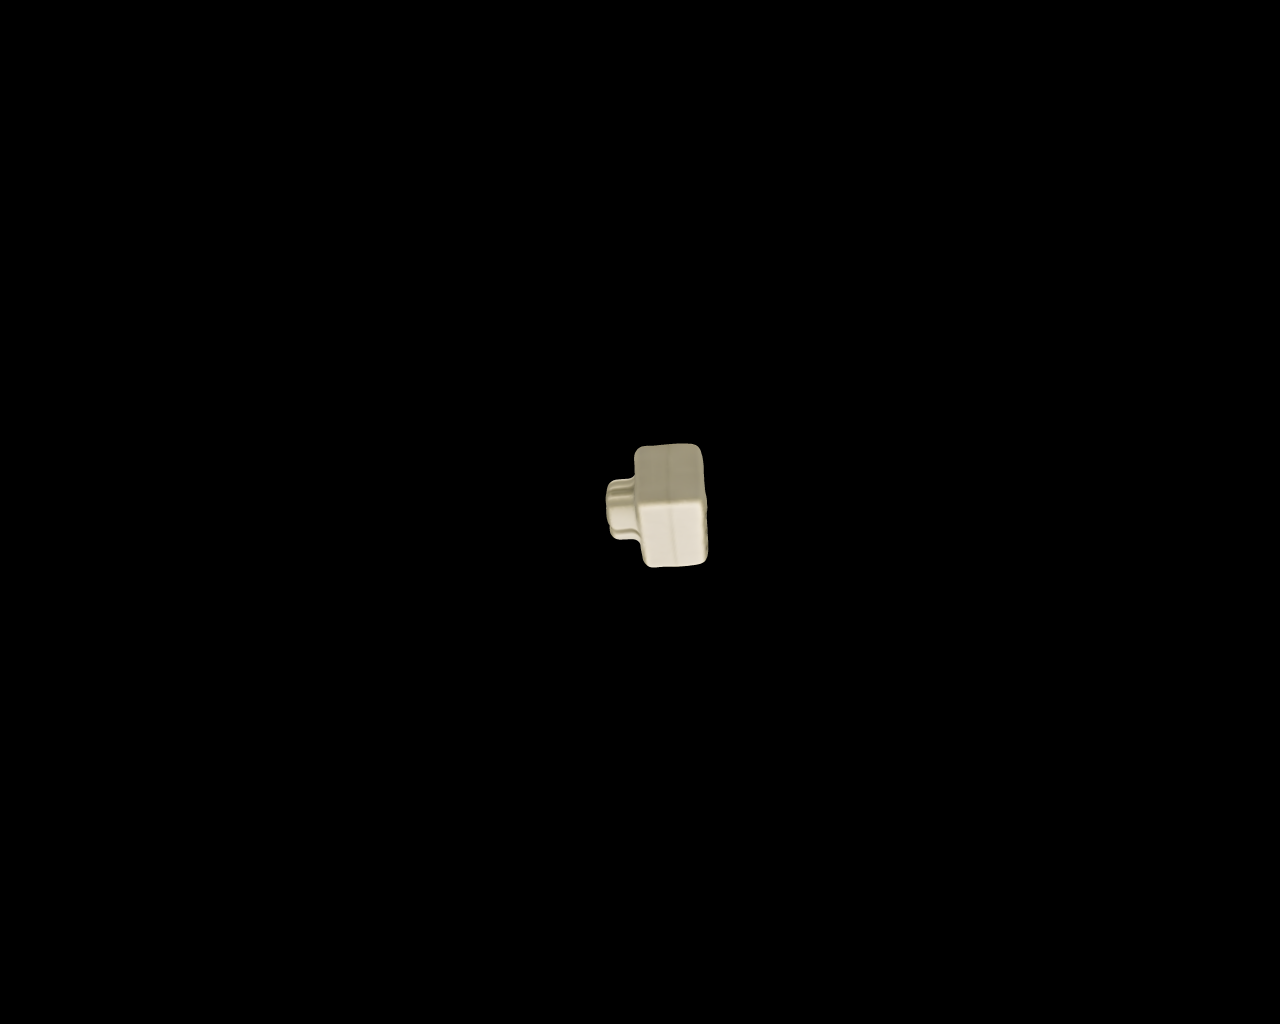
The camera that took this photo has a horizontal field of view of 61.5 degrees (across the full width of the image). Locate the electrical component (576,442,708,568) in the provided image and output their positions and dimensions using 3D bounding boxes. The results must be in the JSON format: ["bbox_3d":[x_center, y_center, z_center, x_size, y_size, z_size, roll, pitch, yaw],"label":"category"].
[{"bbox_3d":[0.001,-0.003,0.650,0.077,0.047,0.065,-3,-37,4],"label":"electrical component"}]
